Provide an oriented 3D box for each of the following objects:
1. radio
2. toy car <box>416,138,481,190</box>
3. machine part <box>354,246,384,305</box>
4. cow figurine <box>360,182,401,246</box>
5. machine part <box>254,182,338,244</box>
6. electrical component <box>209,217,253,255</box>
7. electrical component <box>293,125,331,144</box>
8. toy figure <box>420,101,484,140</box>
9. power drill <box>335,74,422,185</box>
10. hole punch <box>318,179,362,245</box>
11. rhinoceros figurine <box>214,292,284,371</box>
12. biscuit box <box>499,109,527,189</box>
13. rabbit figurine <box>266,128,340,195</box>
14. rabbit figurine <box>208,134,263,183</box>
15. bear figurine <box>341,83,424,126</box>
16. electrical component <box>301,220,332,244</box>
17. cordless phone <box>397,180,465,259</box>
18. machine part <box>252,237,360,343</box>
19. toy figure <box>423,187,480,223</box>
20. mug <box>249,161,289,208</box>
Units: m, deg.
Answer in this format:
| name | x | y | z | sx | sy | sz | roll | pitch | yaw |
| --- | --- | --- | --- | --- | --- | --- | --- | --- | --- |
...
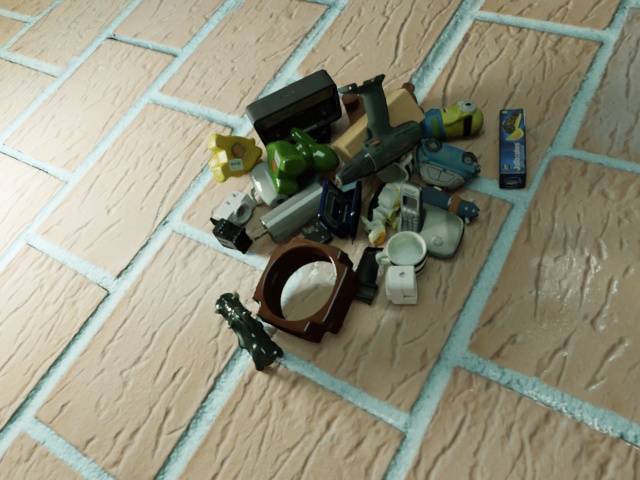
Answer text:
| name | x | y | z | sx | sy | sz | roll | pitch | yaw |
| --- | --- | --- | --- | --- | --- | --- | --- | --- | --- |
| radio | -0.062 | -0.324 | 1.368 | 0.230 | 0.131 | 0.073 | -26 | 57 | -2 |
| toy car | 0.293 | -0.169 | 1.273 | 0.162 | 0.109 | 0.103 | 25 | 90 | 15 |
| machine part | 0.102 | 0.075 | 1.199 | 0.084 | 0.039 | 0.139 | 11 | 63 | 27 |
| cow figurine | 0.143 | -0.065 | 1.257 | 0.098 | 0.068 | 0.167 | 22 | 63 | 32 |
| machine part | -0.057 | -0.066 | 1.307 | 0.243 | 0.079 | 0.079 | -35 | 57 | -7 |
| electrical component | -0.231 | -0.017 | 1.323 | 0.119 | 0.074 | 0.048 | 21 | 65 | 21 |
| electrical component | -0.029 | -0.304 | 1.460 | 0.115 | 0.058 | 0.134 | -8 | 57 | 13 |
| toy figure | 0.316 | -0.291 | 1.347 | 0.180 | 0.089 | 0.082 | -16 | 51 | 14 |
| power drill | 0.109 | -0.254 | 1.205 | 0.232 | 0.086 | 0.207 | -24 | 97 | -13 |
| hole punch | 0.051 | -0.072 | 1.256 | 0.092 | 0.115 | 0.142 | 3 | 61 | 9 |
| rhinoceros figurine | -0.158 | 0.194 | 1.149 | 0.073 | 0.112 | 0.190 | -39 | 65 | -8 |
| biscuit box | 0.455 | -0.217 | 1.273 | 0.059 | 0.062 | 0.203 | 1 | 58 | 17 |
| rabbit figurine | -0.041 | -0.197 | 1.335 | 0.170 | 0.121 | 0.159 | -8 | 45 | -23 |
| rabbit figurine | -0.233 | -0.220 | 1.416 | 0.162 | 0.173 | 0.121 | -25 | 95 | -30 |
| bear figurine | 0.167 | -0.342 | 1.395 | 0.196 | 0.132 | 0.120 | -16 | 87 | 9 |
| electrical component | -0.003 | -0.004 | 1.283 | 0.063 | 0.021 | 0.094 | -34 | 60 | -8 |
| cordless phone | 0.238 | -0.054 | 1.155 | 0.147 | 0.184 | 0.089 | 23 | 62 | 27 |
| machine part | -0.029 | 0.107 | 1.165 | 0.202 | 0.087 | 0.201 | 13 | 70 | 34 |
| toy figure | 0.291 | -0.082 | 1.235 | 0.155 | 0.064 | 0.058 | 19 | 27 | 19 |
| mug | -0.132 | -0.129 | 1.368 | 0.109 | 0.080 | 0.107 | -39 | 61 | 19 |
